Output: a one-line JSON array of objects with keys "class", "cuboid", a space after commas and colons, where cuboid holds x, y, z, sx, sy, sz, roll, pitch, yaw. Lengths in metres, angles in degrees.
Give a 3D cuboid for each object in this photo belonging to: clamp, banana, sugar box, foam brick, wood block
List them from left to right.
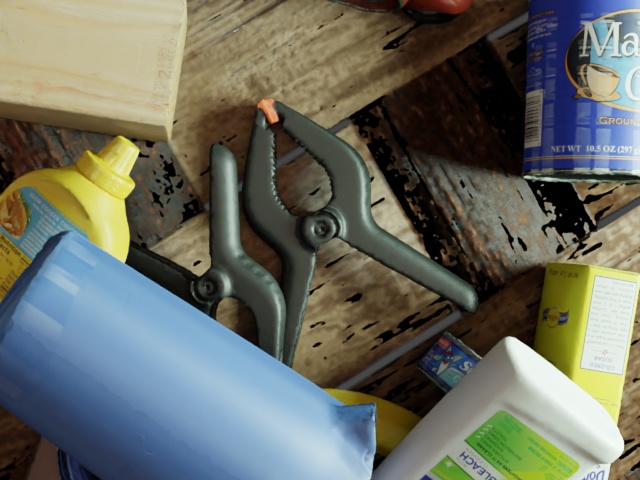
[{"class": "wood block", "cuboid": [-0.198, -0.129, 0.722, 0.206, 0.091, 0.090, 8, 88, -5]}, {"class": "foam brick", "cuboid": [-0.171, 0.147, 0.745, 0.051, 0.053, 0.078, 19, 89, -6]}, {"class": "clamp", "cuboid": [-0.086, 0.031, 0.751, 0.120, 0.039, 0.171, -24, 87, 15]}, {"class": "clamp", "cuboid": [-0.005, 0.001, 0.770, 0.164, 0.036, 0.210, -31, 90, 1]}, {"class": "banana", "cuboid": [0.065, 0.158, 0.767, 0.198, 0.037, 0.069, 38, 44, 3]}, {"class": "sugar box", "cuboid": [0.179, 0.106, 0.761, 0.048, 0.093, 0.176, 12, 88, -5]}]

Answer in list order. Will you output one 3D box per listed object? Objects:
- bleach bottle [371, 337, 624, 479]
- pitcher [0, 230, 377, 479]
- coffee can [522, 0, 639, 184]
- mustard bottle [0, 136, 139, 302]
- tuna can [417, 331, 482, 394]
[{"class": "bleach bottle", "cuboid": [0.075, 0.185, 0.704, 0.102, 0.068, 0.251, 38, 106, -8]}, {"class": "pitcher", "cuboid": [-0.099, 0.111, 0.666, 0.242, 0.145, 0.149, 37, 70, -13]}, {"class": "coffee can", "cuboid": [0.197, -0.113, 0.758, 0.102, 0.103, 0.140, 2, 90, -6]}, {"class": "mustard bottle", "cuboid": [-0.186, 0.010, 0.723, 0.096, 0.058, 0.192, 39, 96, 15]}, {"class": "tuna can", "cuboid": [0.110, 0.105, 0.757, 0.086, 0.086, 0.034, 42, 88, -5]}]
